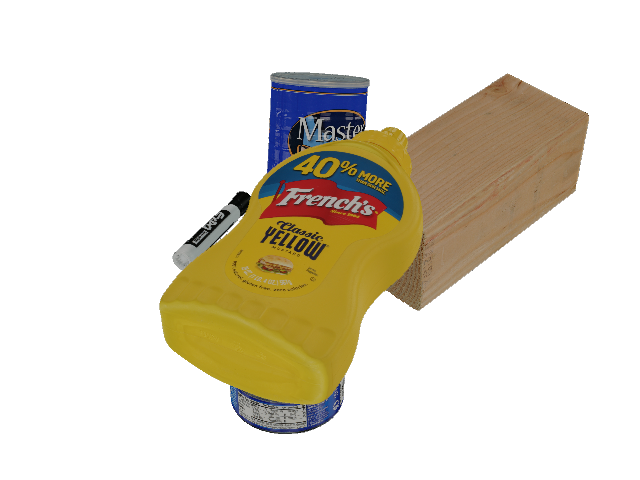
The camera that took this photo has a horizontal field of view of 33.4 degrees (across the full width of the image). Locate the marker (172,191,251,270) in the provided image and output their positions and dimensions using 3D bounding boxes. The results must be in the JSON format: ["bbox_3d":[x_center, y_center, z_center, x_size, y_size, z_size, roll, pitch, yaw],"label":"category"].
[{"bbox_3d":[-0.093,-0.011,0.948,0.020,0.020,0.121,0,28,28],"label":"marker"}]

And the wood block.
[{"bbox_3d":[0.120,-0.044,0.890,0.205,0.090,0.091,-34,51,-30],"label":"wood block"}]

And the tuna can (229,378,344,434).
[{"bbox_3d":[-0.024,0.103,0.783,0.086,0.034,0.086,-1,32,0],"label":"tuna can"}]

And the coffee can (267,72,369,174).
[{"bbox_3d":[-0.004,-0.102,1.119,0.103,0.140,0.103,3,13,-1],"label":"coffee can"}]

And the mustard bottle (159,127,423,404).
[{"bbox_3d":[0.002,-0.002,0.578,0.096,0.058,0.191,17,46,21],"label":"mustard bottle"}]
